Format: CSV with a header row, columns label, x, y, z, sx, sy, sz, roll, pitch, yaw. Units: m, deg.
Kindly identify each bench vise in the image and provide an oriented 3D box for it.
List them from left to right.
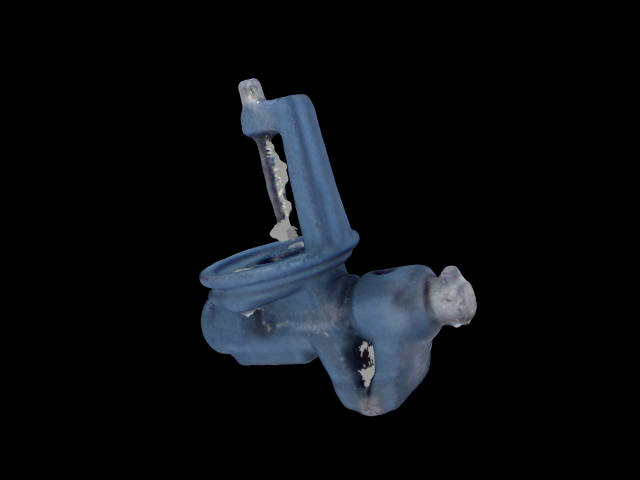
label,x,y,z,sx,sy,sz,roll,pitch,yaw
bench vise,0.006,-0.002,0.411,0.207,0.220,0.121,3,17,12
